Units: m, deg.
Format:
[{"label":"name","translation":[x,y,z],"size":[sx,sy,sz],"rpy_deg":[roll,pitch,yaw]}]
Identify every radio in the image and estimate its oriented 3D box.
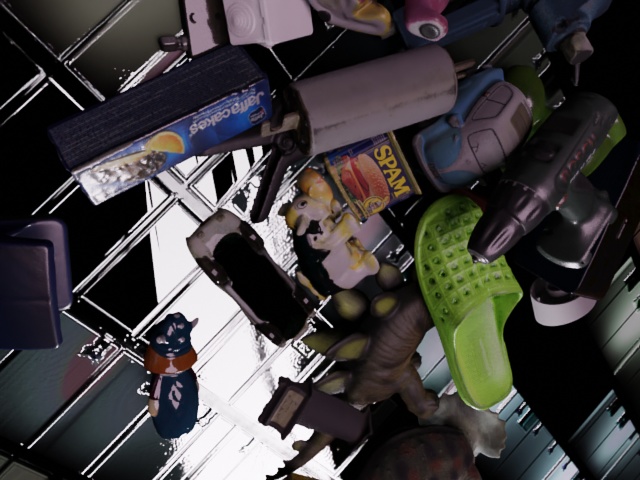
[{"label":"radio","translation":[0.393,-0.039,0.802],"size":[0.073,0.131,0.229],"rpy_deg":[15,101,-32]}]

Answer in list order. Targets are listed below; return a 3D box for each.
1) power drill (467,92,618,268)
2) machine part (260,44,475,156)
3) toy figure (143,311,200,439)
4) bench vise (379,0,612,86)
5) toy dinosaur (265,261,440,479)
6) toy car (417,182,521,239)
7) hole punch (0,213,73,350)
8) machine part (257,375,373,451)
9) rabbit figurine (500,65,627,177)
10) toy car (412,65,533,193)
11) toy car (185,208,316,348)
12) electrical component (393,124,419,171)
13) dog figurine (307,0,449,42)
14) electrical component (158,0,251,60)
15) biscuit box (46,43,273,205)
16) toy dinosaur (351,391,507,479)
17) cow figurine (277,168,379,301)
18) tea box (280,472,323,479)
[{"label":"power drill","translation":[0.270,-0.040,0.634],"size":[0.207,0.086,0.232],"rpy_deg":[35,87,-42]},{"label":"machine part","translation":[0.052,-0.146,0.558],"size":[0.243,0.079,0.079],"rpy_deg":[-21,117,-14]},{"label":"toy figure","translation":[-0.171,0.152,0.616],"size":[0.058,0.064,0.154],"rpy_deg":[4,106,10]},{"label":"bench vise","translation":[0.184,-0.260,0.593],"size":[0.241,0.129,0.223],"rpy_deg":[-22,82,8]},{"label":"toy dinosaur","translation":[0.075,0.160,0.731],"size":[0.198,0.105,0.471],"rpy_deg":[24,99,-26]},{"label":"toy car","translation":[0.217,-0.039,0.755],"size":[0.202,0.053,0.089],"rpy_deg":[21,115,-32]},{"label":"hole punch","translation":[-0.292,0.040,0.493],"size":[0.116,0.092,0.142],"rpy_deg":[-5,114,-23]},{"label":"machine part","translation":[-0.002,0.218,0.668],"size":[0.139,0.039,0.084],"rpy_deg":[22,103,-15]},{"label":"rabbit figurine","translation":[0.290,-0.152,0.736],"size":[0.170,0.121,0.159],"rpy_deg":[41,94,-15]},{"label":"toy car","translation":[0.193,-0.129,0.629],"size":[0.161,0.103,0.109],"rpy_deg":[-47,126,-17]},{"label":"toy car","translation":[-0.075,0.050,0.631],"size":[0.073,0.056,0.201],"rpy_deg":[-45,124,-14]},{"label":"electrical component","translation":[0.122,-0.129,0.673],"size":[0.078,0.045,0.102],"rpy_deg":[-43,123,-9]},{"label":"dog figurine","translation":[0.098,-0.306,0.506],"size":[0.219,0.192,0.108],"rpy_deg":[-65,155,-15]},{"label":"electrical component","translation":[-0.114,-0.212,0.529],"size":[0.094,0.021,0.063],"rpy_deg":[-15,115,-22]},{"label":"biscuit box","translation":[-0.145,-0.114,0.515],"size":[0.203,0.063,0.059],"rpy_deg":[-30,157,-15]},{"label":"toy dinosaur","translation":[0.133,0.327,0.758],"size":[0.405,0.131,0.192],"rpy_deg":[0,76,-38]},{"label":"cow figurine","translation":[-0.003,-0.004,0.641],"size":[0.098,0.068,0.167],"rpy_deg":[-35,126,-4]},{"label":"tea box","translation":[-0.010,0.396,0.764],"size":[0.098,0.068,0.169],"rpy_deg":[-42,131,18]}]
